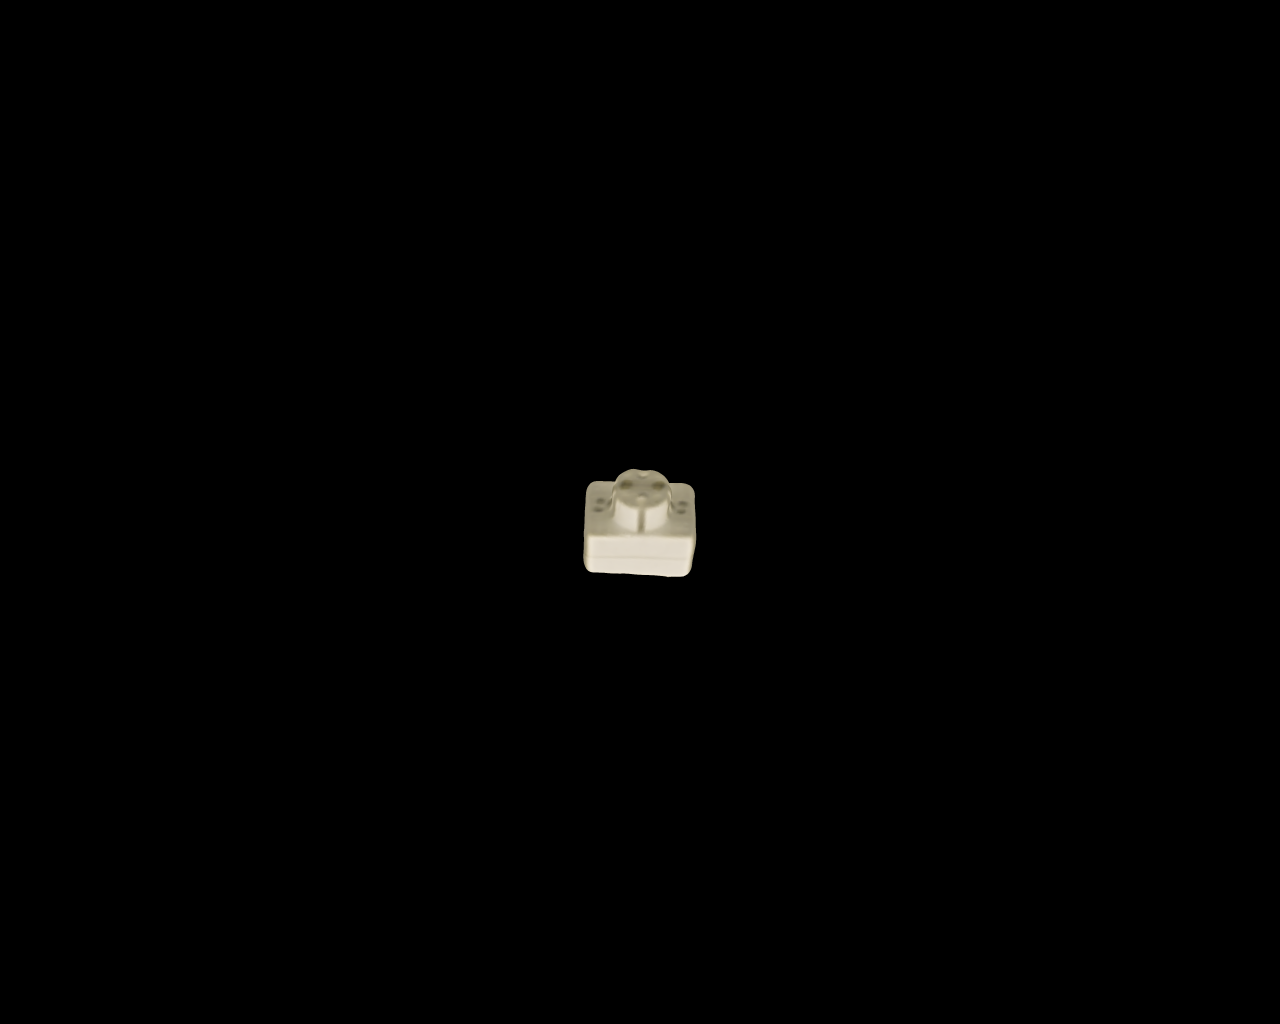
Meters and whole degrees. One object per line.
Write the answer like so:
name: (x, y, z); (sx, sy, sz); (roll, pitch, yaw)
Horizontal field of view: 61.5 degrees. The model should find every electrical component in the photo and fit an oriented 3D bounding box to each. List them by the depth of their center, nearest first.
electrical component: (0.001, -0.003, 0.650); (0.066, 0.047, 0.076); (2, -43, -2)
